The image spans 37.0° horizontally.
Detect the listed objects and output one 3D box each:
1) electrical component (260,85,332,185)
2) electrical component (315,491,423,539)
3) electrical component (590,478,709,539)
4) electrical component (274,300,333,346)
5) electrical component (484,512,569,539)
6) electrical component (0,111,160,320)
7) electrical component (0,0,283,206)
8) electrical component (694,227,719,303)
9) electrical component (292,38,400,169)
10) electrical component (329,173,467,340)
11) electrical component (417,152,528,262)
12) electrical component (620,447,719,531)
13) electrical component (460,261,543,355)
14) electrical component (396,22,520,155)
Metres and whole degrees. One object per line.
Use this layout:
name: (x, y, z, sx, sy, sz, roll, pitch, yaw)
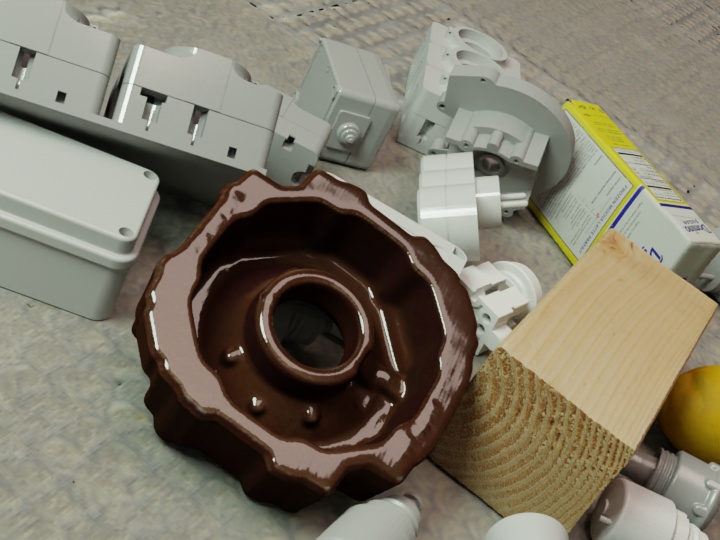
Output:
electrical component: (-0.071, -0.093, 0.748, 0.089, 0.050, 0.055, 26, 33, -4)
electrical component: (0.007, 0.130, 0.515, 0.040, 0.040, 0.078, 38, 34, 14)
electrical component: (0.168, 0.149, 0.610, 0.078, 0.040, 0.040, 25, 33, -6)
electrical component: (-0.054, 0.022, 0.613, 0.081, 0.043, 0.043, 16, 35, -19)
electrical component: (0.086, 0.158, 0.529, 0.044, 0.044, 0.065, 20, 30, -13)
electrical component: (-0.173, -0.032, 0.585, 0.113, 0.057, 0.078, 21, 34, -11)
electrical component: (-0.150, -0.100, 0.637, 0.186, 0.105, 0.060, 17, 77, -18)
electrical component: (0.306, 0.002, 0.907, 0.079, 0.043, 0.077, 7, 39, -29)
electrical component: (-0.008, -0.123, 0.825, 0.061, 0.061, 0.096, 12, 37, -24)
electrical component: (0.000, 0.000, 0.669, 0.113, 0.057, 0.078, 30, 33, 2)
electrical component: (0.080, -0.046, 0.752, 0.074, 0.052, 0.138, -4, 20, 6)
electrical component: (0.185, 0.128, 0.648, 0.062, 0.048, 0.048, 28, 33, 10)
electrical component: (0.089, 0.021, 0.719, 0.055, 0.048, 0.066, -19, 56, -40)
electrical component: (0.090, -0.152, 0.937, 0.089, 0.061, 0.150, 23, 33, -8)
